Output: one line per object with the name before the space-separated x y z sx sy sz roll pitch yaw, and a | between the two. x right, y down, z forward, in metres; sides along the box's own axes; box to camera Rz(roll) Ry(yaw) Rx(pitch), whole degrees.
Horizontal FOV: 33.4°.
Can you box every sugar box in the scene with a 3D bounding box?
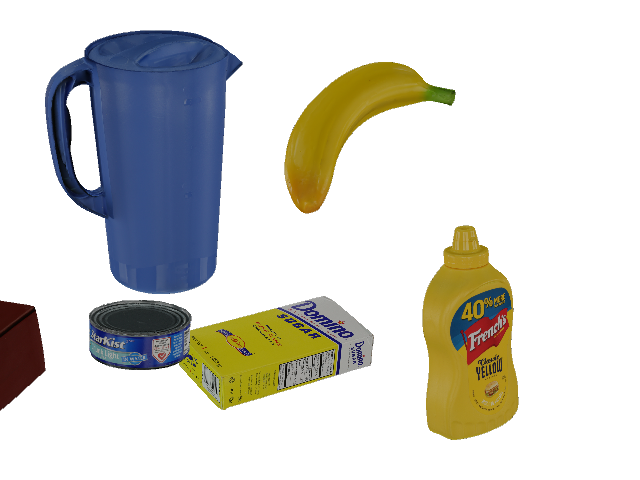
sugar box | -0.044 0.109 1.074 0.175 0.048 0.093 -16 33 -30

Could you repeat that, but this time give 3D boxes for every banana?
banana | 0.023 -0.086 0.765 0.070 0.037 0.197 27 45 24

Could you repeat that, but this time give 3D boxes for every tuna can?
tuna can | -0.153 0.079 0.904 0.086 0.034 0.086 4 15 -1

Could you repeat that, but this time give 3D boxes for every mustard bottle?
mustard bottle | 0.138 0.081 0.985 0.096 0.191 0.058 -15 17 -33

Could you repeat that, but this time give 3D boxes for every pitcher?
pitcher | -0.165 -0.073 1.033 0.149 0.243 0.144 10 27 15

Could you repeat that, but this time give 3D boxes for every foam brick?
foam brick | -0.230 0.080 0.711 0.053 0.051 0.078 8 29 23
